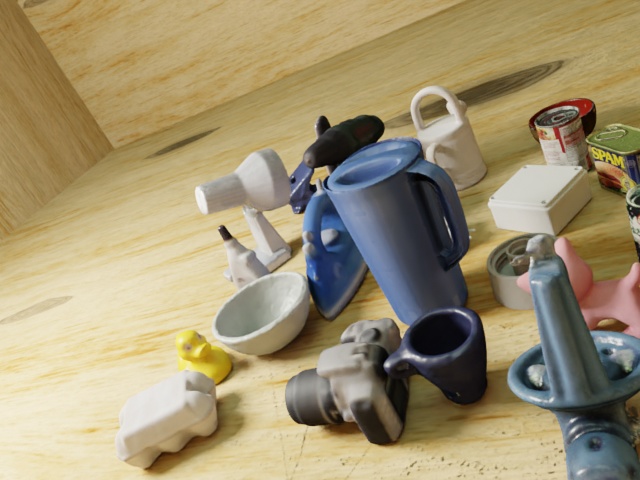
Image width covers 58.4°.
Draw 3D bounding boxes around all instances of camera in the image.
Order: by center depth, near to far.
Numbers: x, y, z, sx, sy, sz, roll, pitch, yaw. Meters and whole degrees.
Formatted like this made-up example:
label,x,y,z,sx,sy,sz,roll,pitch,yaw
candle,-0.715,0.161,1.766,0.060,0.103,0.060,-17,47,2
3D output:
label,x,y,z,sx,sy,sz,roll,pitch,yaw
camera,0.029,0.165,0.693,0.136,0.101,0.143,-16,28,23

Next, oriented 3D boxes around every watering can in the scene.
label,x,y,z,sx,sy,sz,roll,pitch,yaw
watering can,0.233,-0.199,1.068,0.100,0.194,0.173,-18,27,20

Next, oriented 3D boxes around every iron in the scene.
label,x,y,z,sx,sy,sz,roll,pitch,yaw
iron,0.009,0.003,0.970,0.118,0.142,0.258,-18,27,19

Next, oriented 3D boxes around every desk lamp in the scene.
label,x,y,z,sx,sy,sz,roll,pitch,yaw
desk lamp,-0.135,-0.048,1.124,0.203,0.214,0.117,-37,27,-19

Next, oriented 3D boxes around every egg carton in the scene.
label,x,y,z,sx,sy,sz,roll,pitch,yaw
egg carton,-0.215,0.250,0.810,0.150,0.069,0.107,-28,25,-1

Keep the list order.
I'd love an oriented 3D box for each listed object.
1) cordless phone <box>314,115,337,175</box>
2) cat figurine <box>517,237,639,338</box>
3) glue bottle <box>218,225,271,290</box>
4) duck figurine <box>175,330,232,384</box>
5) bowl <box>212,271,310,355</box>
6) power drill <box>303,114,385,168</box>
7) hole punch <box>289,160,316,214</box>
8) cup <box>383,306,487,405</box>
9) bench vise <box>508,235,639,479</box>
label,x,y,z,sx,sy,sz,roll,pitch,yaw
cordless phone,0.018,-0.161,1.220,0.094,0.185,0.147,-16,28,23
cat figurine,0.291,0.050,0.629,0.127,0.118,0.067,-6,33,38
glue bottle,-0.128,0.046,0.988,0.077,0.173,0.037,-7,32,36
duck figurine,-0.198,0.180,0.907,0.104,0.086,0.078,-1,36,44
bowl,-0.081,0.127,0.903,0.167,0.075,0.167,-22,26,12
power drill,0.071,-0.129,1.078,0.075,0.209,0.230,-6,33,38
hole punch,-0.045,-0.127,1.330,0.101,0.091,0.108,-27,25,1
cup,0.137,0.142,0.636,0.118,0.095,0.091,-27,25,1
bench vise,0.221,0.113,0.459,0.121,0.220,0.207,-24,25,7
